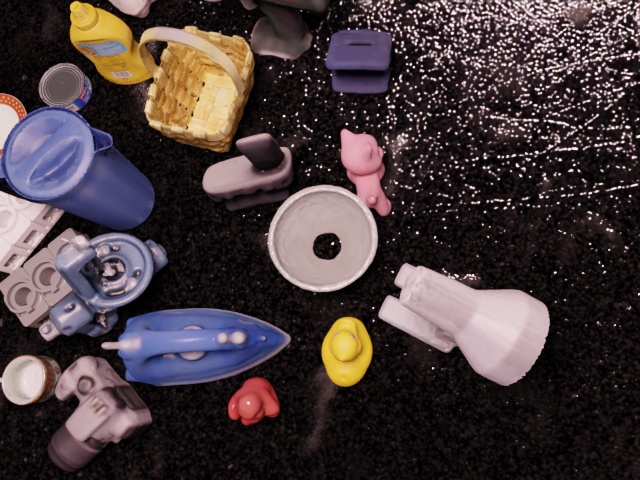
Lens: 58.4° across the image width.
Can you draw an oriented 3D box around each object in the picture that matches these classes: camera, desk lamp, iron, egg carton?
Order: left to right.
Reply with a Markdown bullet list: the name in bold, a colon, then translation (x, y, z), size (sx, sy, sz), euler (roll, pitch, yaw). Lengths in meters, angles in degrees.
- **camera**: translation (-0.355, 0.269, 0.866), size (0.137, 0.101, 0.143), euler (-45, 76, -4)
- **egg carton**: translation (-0.358, -0.483, 1.053), size (0.150, 0.069, 0.107), euler (39, 85, 14)
- **iron**: translation (-0.181, 0.152, 0.849), size (0.258, 0.141, 0.118), euler (-6, 76, 6)
- **desk lamp**: translation (0.183, 0.103, 0.777), size (0.203, 0.214, 0.118), euler (25, 82, 12)

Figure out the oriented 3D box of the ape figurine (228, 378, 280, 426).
- **ape figurine**: translation (-0.099, 0.242, 0.844), size (0.077, 0.092, 0.076), euler (14, 79, 10)

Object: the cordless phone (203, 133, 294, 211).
- **cordless phone**: translation (-0.120, -0.118, 0.881), size (0.147, 0.185, 0.094), euler (-16, 76, 4)

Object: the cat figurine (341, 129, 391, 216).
- **cat figurine**: translation (0.070, -0.107, 0.889), size (0.067, 0.118, 0.128), euler (-11, 76, 5)

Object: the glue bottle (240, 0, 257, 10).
- **glue bottle**: translation (-0.120, -0.466, 0.966), size (0.078, 0.173, 0.037), euler (-31, 75, 0)

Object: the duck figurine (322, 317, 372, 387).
- **duck figurine**: translation (0.038, 0.164, 0.848), size (0.077, 0.086, 0.104), euler (4, 78, 8)

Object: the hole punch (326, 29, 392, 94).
- **hole punch**: translation (0.064, -0.307, 0.949), size (0.108, 0.091, 0.101), euler (3, 78, 8)

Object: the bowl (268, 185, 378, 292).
- **bowl**: translation (0.008, 0.003, 0.894), size (0.167, 0.075, 0.167), euler (-2, 77, 7)

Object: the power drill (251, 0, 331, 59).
- **power drill**: translation (-0.089, -0.384, 0.925), size (0.229, 0.208, 0.076), euler (10, 79, 10)

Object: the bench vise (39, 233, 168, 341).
- **bench vise**: translation (-0.334, 0.073, 0.846), size (0.121, 0.220, 0.207), euler (27, 82, 13)
